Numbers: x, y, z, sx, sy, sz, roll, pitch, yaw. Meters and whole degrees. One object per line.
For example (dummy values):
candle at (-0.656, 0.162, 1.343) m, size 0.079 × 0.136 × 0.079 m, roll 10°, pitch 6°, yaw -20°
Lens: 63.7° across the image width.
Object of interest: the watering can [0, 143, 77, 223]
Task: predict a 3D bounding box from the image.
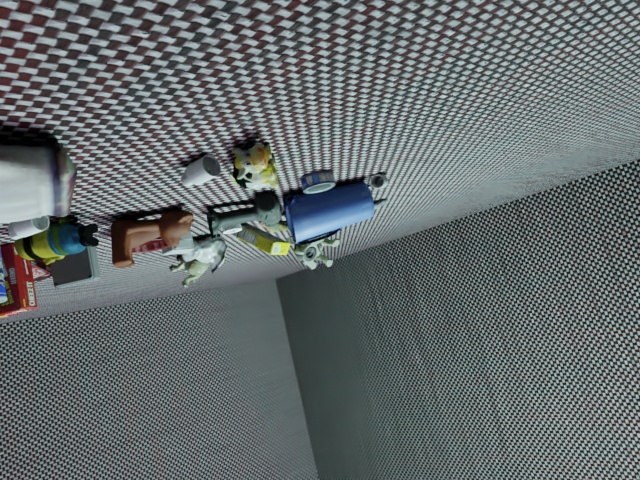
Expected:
watering can at (-0.443, -0.085, 0.684) m, size 0.225 × 0.105 × 0.343 m, roll -10°, pitch 171°, yaw -31°

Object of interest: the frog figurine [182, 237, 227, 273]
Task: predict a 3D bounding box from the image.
frog figurine at (-0.399, 0.029, 1.727) m, size 0.158 × 0.124 × 0.136 m, roll 29°, pitch 164°, yaw -18°

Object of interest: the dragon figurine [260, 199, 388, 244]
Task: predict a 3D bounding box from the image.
dragon figurine at (0.005, -0.082, 1.637) m, size 0.410 × 0.121 × 0.244 m, roll -12°, pitch -171°, yaw 1°
